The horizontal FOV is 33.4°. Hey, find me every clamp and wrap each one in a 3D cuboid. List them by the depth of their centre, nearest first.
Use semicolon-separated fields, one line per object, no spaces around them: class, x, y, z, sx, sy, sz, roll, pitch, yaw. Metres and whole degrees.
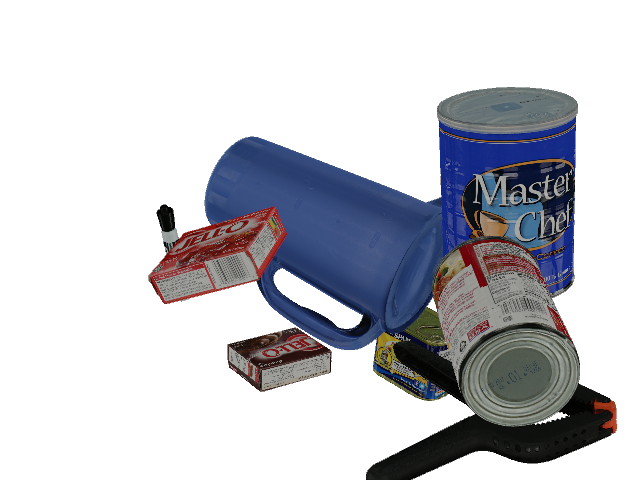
clamp;0.143;0.156;0.914;0.210;0.036;0.164;4;42;21

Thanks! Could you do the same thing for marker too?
marker;-0.166;0.014;1.205;0.020;0.121;0.020;-6;31;3

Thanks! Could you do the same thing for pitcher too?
pitcher;-0.001;-0.006;1.076;0.243;0.145;0.149;26;27;25

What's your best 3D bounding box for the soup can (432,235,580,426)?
soup can;0.105;0.050;0.616;0.068;0.068;0.102;0;28;-3

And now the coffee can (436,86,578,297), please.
coffee can;0.142;-0.036;0.812;0.103;0.140;0.103;-4;22;1

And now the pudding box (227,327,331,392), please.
pudding box;-0.055;0.157;1.420;0.113;0.039;0.090;-14;23;-30

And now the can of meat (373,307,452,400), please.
can of meat;0.110;0.126;1.233;0.057;0.084;0.102;-20;36;-41

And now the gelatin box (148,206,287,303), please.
gelatin box;-0.078;0.011;0.820;0.089;0.030;0.073;-15;22;24
